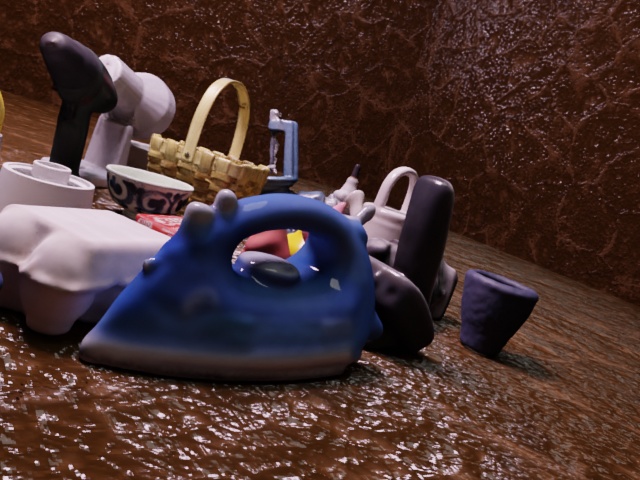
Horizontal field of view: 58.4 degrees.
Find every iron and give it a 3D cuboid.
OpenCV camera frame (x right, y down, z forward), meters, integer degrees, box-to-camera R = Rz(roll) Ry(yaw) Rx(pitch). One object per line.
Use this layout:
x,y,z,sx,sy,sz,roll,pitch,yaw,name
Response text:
-0.046,0.023,0.447,0.118,0.141,0.259,25,11,39,iron

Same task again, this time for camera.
0.116,0.047,0.788,0.143,0.101,0.137,20,8,13,camera

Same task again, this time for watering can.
0.109,-0.034,0.976,0.172,0.194,0.101,22,9,21,watering can

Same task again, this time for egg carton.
-0.176,0.019,0.437,0.107,0.069,0.151,22,9,21,egg carton

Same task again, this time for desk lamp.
-0.356,-0.204,1.000,0.117,0.213,0.203,20,8,9,desk lamp

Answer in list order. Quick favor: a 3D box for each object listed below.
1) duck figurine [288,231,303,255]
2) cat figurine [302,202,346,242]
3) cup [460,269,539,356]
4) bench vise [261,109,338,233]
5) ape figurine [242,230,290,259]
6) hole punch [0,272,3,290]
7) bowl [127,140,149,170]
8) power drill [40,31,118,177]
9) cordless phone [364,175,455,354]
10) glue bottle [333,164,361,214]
-0.017,-0.013,0.941,0.077,0.086,0.104,17,8,-9,duck figurine
0.007,0.003,0.779,0.067,0.118,0.127,16,9,-16,cat figurine
0.221,0.095,0.724,0.091,0.095,0.118,25,11,39,cup
-0.061,-0.120,1.073,0.208,0.220,0.121,17,8,-12,bench vise
-0.068,0.000,0.722,0.076,0.092,0.078,22,9,23,ape figurine
-0.235,0.007,0.310,0.100,0.091,0.109,25,10,38,hole punch
-0.326,-0.144,1.153,0.167,0.075,0.167,18,8,-2,bowl
-0.349,-0.168,0.798,0.076,0.208,0.229,17,8,-7,power drill
0.076,0.014,0.619,0.094,0.185,0.147,11,11,-41,cordless phone
0.045,-0.063,1.100,0.037,0.173,0.078,25,11,40,glue bottle
